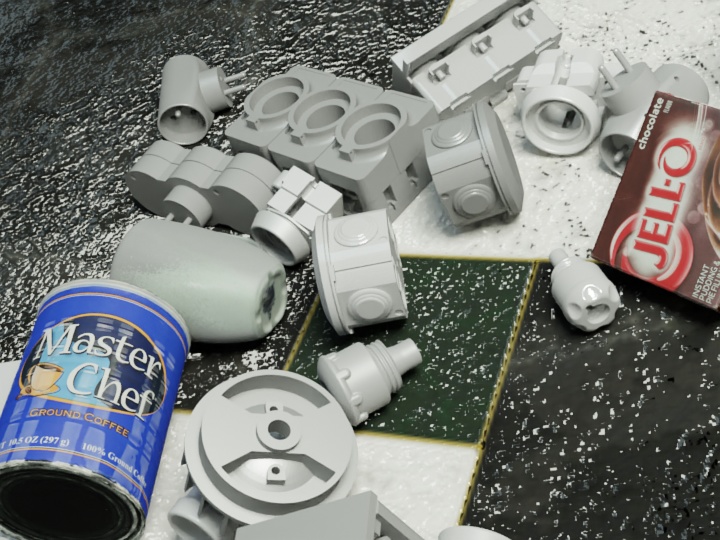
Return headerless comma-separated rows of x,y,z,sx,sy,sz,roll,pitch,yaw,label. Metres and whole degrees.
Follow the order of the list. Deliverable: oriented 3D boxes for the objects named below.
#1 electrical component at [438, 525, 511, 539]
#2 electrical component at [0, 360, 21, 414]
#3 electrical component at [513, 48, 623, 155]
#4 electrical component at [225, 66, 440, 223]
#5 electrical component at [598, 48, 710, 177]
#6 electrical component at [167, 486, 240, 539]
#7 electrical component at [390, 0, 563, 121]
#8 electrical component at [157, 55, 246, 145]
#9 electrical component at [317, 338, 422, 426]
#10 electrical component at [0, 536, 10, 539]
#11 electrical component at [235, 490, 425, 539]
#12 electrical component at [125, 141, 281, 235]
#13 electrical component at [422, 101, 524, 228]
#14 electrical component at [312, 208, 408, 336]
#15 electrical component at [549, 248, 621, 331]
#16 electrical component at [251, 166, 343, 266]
0.055,0.168,0.543,0.044,0.044,0.065,1,53,24,electrical component
-0.254,0.113,0.726,0.100,0.048,0.099,-9,45,15,electrical component
0.148,-0.120,0.774,0.078,0.058,0.057,3,46,25,electrical component
-0.019,-0.099,0.823,0.150,0.061,0.089,23,60,38,electrical component
0.191,-0.115,0.736,0.077,0.079,0.043,-49,18,-24,electrical component
-0.084,0.139,0.634,0.040,0.040,0.046,12,47,32,electrical component
0.091,-0.162,0.830,0.121,0.078,0.063,-34,73,-11,electrical component
-0.137,-0.155,0.943,0.079,0.043,0.077,-16,43,9,electrical component
0.008,0.064,0.665,0.062,0.048,0.048,-26,42,-12,electrical component
-0.212,0.192,0.631,0.055,0.047,0.055,-12,44,12,electrical component
-0.020,0.196,0.520,0.089,0.061,0.150,-22,40,28,electrical component
-0.129,-0.053,0.833,0.138,0.052,0.073,12,54,32,electrical component
0.079,-0.072,0.740,0.051,0.080,0.080,-18,43,14,electrical component
0.000,0.000,0.705,0.051,0.080,0.080,-11,44,6,electrical component
0.135,0.008,0.669,0.035,0.035,0.061,-25,40,0,electrical component
-0.046,-0.036,0.782,0.066,0.048,0.055,31,65,17,electrical component
